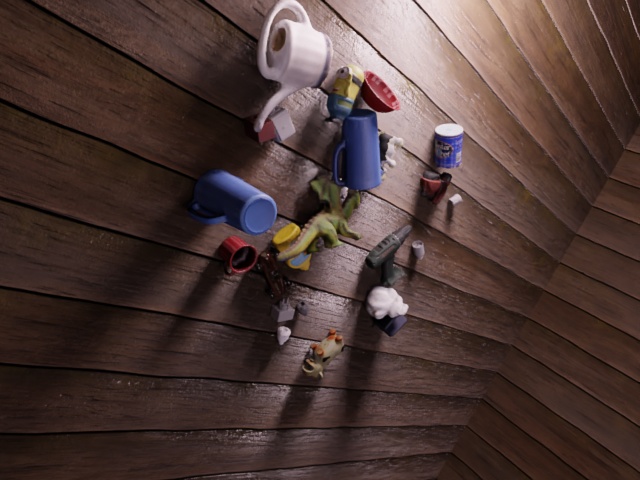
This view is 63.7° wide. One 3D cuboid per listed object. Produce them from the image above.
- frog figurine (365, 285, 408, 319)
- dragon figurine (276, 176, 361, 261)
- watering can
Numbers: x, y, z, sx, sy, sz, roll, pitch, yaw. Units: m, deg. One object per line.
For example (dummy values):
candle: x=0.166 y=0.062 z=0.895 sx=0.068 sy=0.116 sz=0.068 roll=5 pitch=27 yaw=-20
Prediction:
frog figurine: x=0.263 y=0.258 z=2.051 sx=0.161 sy=0.138 sz=0.121 roll=34 pitch=-6 yaw=44
dragon figurine: x=0.005 y=-0.084 z=1.665 sx=0.121 sy=0.242 sz=0.413 roll=-9 pitch=3 yaw=45
watering can: x=-0.078 y=-0.452 z=1.373 sx=0.225 sy=0.345 sz=0.105 roll=0 pitch=13 yaw=-42
